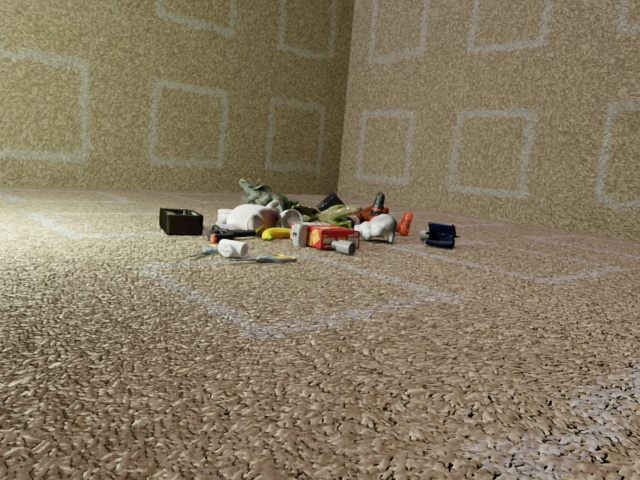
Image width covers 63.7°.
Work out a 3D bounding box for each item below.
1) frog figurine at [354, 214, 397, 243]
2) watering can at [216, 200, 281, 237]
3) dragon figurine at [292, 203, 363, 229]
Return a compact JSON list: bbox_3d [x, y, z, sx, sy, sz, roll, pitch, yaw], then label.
[{"bbox_3d":[0.219,-0.052,2.033,0.159,0.120,0.140,16,27,-2],"label":"frog figurine"},{"bbox_3d":[-0.235,-0.095,1.990,0.225,0.102,0.352,11,27,43],"label":"watering can"},{"bbox_3d":[0.006,-0.105,2.081,0.243,0.123,0.406,5,-11,-12],"label":"dragon figurine"}]
